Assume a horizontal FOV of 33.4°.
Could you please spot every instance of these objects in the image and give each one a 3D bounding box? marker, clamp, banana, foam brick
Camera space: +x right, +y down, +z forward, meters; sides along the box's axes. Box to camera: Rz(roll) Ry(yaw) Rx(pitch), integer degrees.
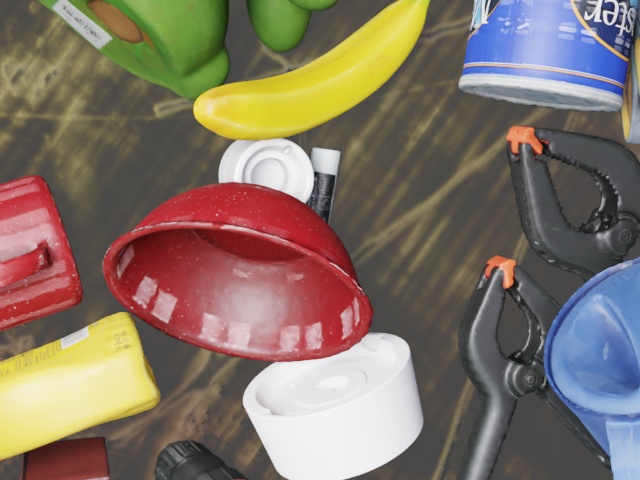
[{"bbox_3d":[-0.005,0.001,0.694,0.020,0.020,0.121,8,94,-14],"label":"marker"},{"bbox_3d":[0.210,-0.009,0.733,0.164,0.036,0.210,-41,106,-6],"label":"clamp"},{"bbox_3d":[0.129,0.100,0.726,0.120,0.039,0.171,-22,96,-16],"label":"clamp"},{"bbox_3d":[0.000,-0.102,0.649,0.197,0.037,0.069,-37,141,-29],"label":"banana"},{"bbox_3d":[-0.152,0.158,0.647,0.051,0.078,0.053,-6,99,-13],"label":"foam brick"}]

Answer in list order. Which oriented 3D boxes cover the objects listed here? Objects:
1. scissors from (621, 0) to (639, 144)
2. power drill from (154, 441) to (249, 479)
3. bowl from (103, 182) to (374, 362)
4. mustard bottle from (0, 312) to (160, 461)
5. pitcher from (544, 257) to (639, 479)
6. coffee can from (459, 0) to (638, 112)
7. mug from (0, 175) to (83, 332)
[{"bbox_3d":[0.208,-0.162,0.693,0.016,0.096,0.202,-4,100,2],"label":"scissors"},{"bbox_3d":[-0.049,0.234,0.653,0.057,0.185,0.188,-14,118,-30],"label":"power drill"},{"bbox_3d":[-0.044,0.013,0.638,0.162,0.162,0.055,20,58,-14],"label":"bowl"},{"bbox_3d":[-0.192,0.101,0.622,0.191,0.096,0.058,-20,101,-10],"label":"mustard bottle"},{"bbox_3d":[0.253,0.137,0.687,0.149,0.145,0.242,-39,118,-1],"label":"pitcher"},{"bbox_3d":[0.149,-0.158,0.669,0.102,0.103,0.140,8,94,-14],"label":"coffee can"},{"bbox_3d":[-0.184,0.012,0.607,0.081,0.117,0.093,-18,99,-16],"label":"mug"}]
